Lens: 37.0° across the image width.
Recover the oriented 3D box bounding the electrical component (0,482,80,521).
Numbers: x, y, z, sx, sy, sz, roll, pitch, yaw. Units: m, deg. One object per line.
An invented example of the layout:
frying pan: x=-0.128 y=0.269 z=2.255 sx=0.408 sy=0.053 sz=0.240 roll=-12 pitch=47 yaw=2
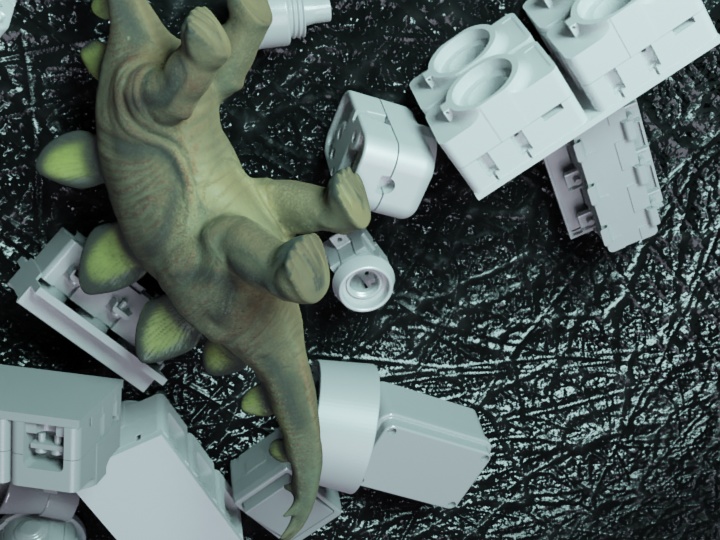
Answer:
electrical component: x=-0.272 y=0.191 z=0.916 sx=0.065 sy=0.044 sz=0.044 roll=19 pitch=118 yaw=-28

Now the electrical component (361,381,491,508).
electrical component: x=0.049 y=0.155 z=0.946 sx=0.113 sy=0.057 sz=0.078 roll=19 pitch=117 yaw=-22

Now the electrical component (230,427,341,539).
electrical component: x=-0.061 y=0.198 z=0.949 sx=0.062 sy=0.061 sz=0.096 roll=-36 pitch=123 yaw=13

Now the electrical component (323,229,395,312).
electrical component: x=0.000 y=0.000 z=0.833 sx=0.048 sy=0.055 sz=0.066 roll=-31 pitch=124 yaw=10

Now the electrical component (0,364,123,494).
electrical component: x=-0.259 y=0.113 z=0.778 sx=0.150 sy=0.089 sz=0.061 roll=6 pitch=103 yaw=6

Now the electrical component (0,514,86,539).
electrical component: x=-0.283 y=0.249 z=0.945 sx=0.080 sy=0.051 sz=0.080 roll=-5 pitch=124 yaw=-8

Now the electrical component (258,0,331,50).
electrical component: x=-0.051 y=-0.171 z=0.717 sx=0.062 sy=0.043 sz=0.043 roll=-8 pitch=124 yaw=-8

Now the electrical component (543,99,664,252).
electrical component: x=0.184 y=-0.079 z=0.813 sx=0.079 sy=0.063 sz=0.121 roll=-23 pitch=125 yaw=4

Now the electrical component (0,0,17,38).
electrical component: x=-0.250 y=-0.157 z=0.655 sx=0.059 sy=0.095 sz=0.054 roll=-42 pitch=121 yaw=17

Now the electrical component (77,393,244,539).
electrical component: x=-0.173 y=0.185 z=0.918 sx=0.089 sy=0.061 sz=0.150 roll=-24 pitch=124 yaw=5

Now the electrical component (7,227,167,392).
electrical component: x=-0.193 y=0.028 z=0.807 sx=0.063 sy=0.079 sz=0.121 roll=-50 pitch=121 yaw=-4

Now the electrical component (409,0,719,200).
electrical component: x=0.131 y=-0.144 z=0.733 sx=0.186 sy=0.105 sz=0.060 roll=-33 pitch=123 yaw=11

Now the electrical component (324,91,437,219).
electrical component: x=0.016 y=-0.081 z=0.758 sx=0.059 sy=0.095 sz=0.053 roll=13 pitch=120 yaw=-19

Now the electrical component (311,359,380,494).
electrical component: x=-0.027 y=0.125 z=0.883 sx=0.060 sy=0.108 sz=0.108 roll=12 pitch=120 yaw=-11
